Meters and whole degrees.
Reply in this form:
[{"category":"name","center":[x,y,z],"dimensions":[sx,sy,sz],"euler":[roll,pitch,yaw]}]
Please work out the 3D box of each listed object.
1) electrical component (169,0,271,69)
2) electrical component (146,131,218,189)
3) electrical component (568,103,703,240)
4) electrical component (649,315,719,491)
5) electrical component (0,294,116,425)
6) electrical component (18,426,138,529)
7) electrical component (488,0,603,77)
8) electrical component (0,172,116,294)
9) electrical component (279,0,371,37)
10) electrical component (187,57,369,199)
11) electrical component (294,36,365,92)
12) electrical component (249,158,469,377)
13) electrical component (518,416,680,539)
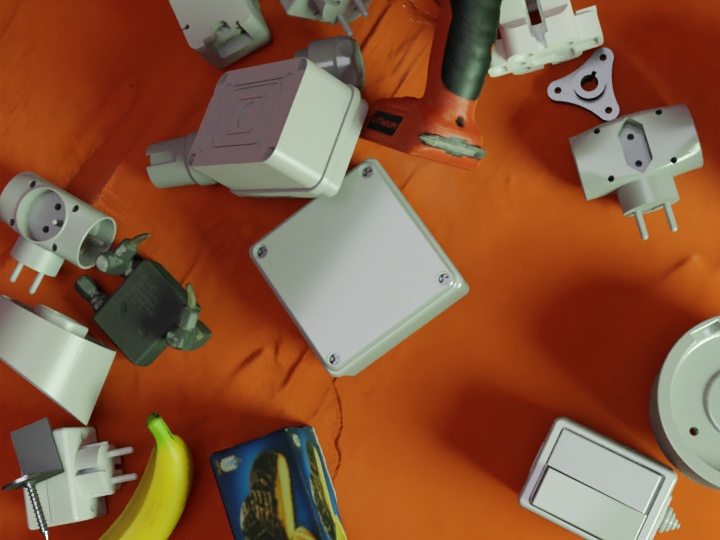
[{"category":"electrical component","center":[-0.108,-0.199,0.784],"dimensions":[0.050,0.056,0.089],"euler":[-27,77,9]},{"category":"electrical component","center":[-0.127,-0.079,0.783],"dimensions":[0.046,0.040,0.040],"euler":[-7,81,19]},{"category":"electrical component","center":[0.184,-0.060,0.700],"dimensions":[0.077,0.043,0.079],"euler":[-16,79,11]},{"category":"electrical component","center":[0.230,0.085,0.658],"dimensions":[0.108,0.060,0.108],"euler":[-1,74,3]},{"category":"electrical component","center":[-0.224,0.061,0.760],"dimensions":[0.099,0.099,0.064],"euler":[25,83,16]},{"category":"electrical component","center":[-0.195,0.144,0.766],"dimensions":[0.077,0.047,0.065],"euler":[-13,80,12]},{"category":"electrical component","center":[0.118,-0.170,0.724],"dimensions":[0.078,0.058,0.057],"euler":[-15,83,13]},{"category":"electrical component","center":[-0.234,-0.021,0.798],"dimensions":[0.077,0.044,0.079],"euler":[29,91,16]},{"category":"electrical component","center":[-0.017,-0.197,0.747],"dimensions":[0.065,0.047,0.076],"euler":[-46,60,36]},{"category":"electrical component","center":[-0.056,-0.092,0.726],"dimensions":[0.113,0.057,0.078],"euler":[4,70,52]},{"category":"electrical component","center":[-0.030,-0.141,0.764],"dimensions":[0.062,0.043,0.043],"euler":[-8,81,14]},{"category":"electrical component","center":[0.000,0.000,0.731],"dimensions":[0.109,0.056,0.108],"euler":[-37,76,7]},{"category":"electrical component","center":[0.155,0.139,0.673],"dimensions":[0.096,0.061,0.061],"euler":[25,89,16]}]
